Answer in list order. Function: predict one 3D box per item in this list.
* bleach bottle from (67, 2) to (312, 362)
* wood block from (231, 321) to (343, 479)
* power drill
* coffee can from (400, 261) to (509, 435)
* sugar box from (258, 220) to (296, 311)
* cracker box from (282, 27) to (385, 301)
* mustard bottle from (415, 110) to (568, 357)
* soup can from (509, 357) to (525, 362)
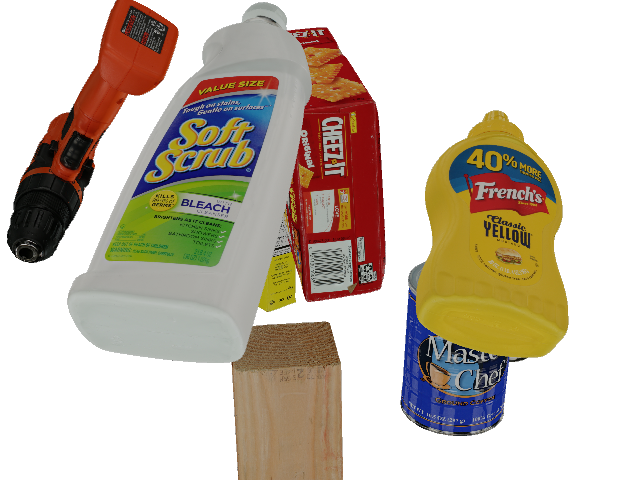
[{"bbox_3d":[-0.066,-0.050,0.651,0.102,0.250,0.068,5,-35,10],"label":"bleach bottle"},{"bbox_3d":[-0.029,0.184,0.932,0.090,0.206,0.091,-3,20,-6],"label":"wood block"},{"bbox_3d":[-0.188,-0.090,0.859,0.057,0.188,0.184,28,33,-21],"label":"power drill"},{"bbox_3d":[0.132,0.100,1.025,0.103,0.140,0.103,1,24,-1],"label":"coffee can"},{"bbox_3d":[-0.068,-0.022,1.145,0.048,0.176,0.093,-18,28,-34],"label":"sugar box"},{"bbox_3d":[0.000,-0.073,0.900,0.072,0.164,0.214,-7,27,-6],"label":"cracker box"},{"bbox_3d":[0.119,-0.016,0.732,0.096,0.191,0.058,15,-39,-7],"label":"mustard bottle"},{"bbox_3d":[0.210,0.080,1.221,0.068,0.102,0.068,-1,15,0],"label":"soup can"}]
